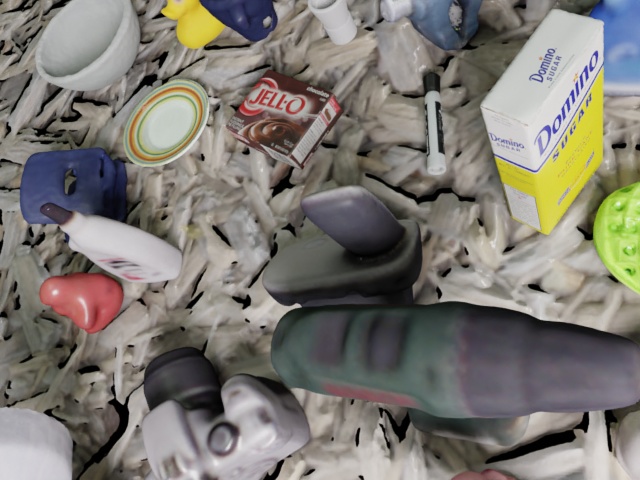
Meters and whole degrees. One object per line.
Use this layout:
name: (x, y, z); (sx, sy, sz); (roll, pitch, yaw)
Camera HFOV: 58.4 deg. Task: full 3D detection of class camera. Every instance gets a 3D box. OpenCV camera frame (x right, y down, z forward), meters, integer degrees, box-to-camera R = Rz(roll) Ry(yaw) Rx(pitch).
camera: (-0.106, 0.158, 0.522); (0.143, 0.101, 0.136); (-35, 58, 6)

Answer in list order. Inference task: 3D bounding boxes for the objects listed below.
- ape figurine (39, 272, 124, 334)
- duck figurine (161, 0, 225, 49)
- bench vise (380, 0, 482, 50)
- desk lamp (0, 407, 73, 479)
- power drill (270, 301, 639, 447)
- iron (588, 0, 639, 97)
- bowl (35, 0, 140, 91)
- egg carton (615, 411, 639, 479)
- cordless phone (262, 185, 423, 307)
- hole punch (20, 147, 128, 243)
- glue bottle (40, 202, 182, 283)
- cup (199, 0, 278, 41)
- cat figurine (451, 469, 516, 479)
ape figurine: (-0.274, 0.064, 0.644); (0.076, 0.092, 0.077); (-29, 59, 10)
duck figurine: (-0.171, -0.326, 0.776); (0.077, 0.086, 0.104); (34, 84, 32)
bench vise: (0.145, -0.301, 0.545); (0.121, 0.220, 0.207); (29, 82, 31)
desk lamp: (-0.220, 0.253, 0.464); (0.118, 0.214, 0.203); (-34, 58, 7)
power drill: (0.092, 0.093, 0.399); (0.228, 0.209, 0.075); (1, 68, 24)
iron: (0.321, -0.205, 0.471); (0.257, 0.142, 0.118); (-11, 64, 19)
bowl: (-0.319, -0.277, 0.826); (0.167, 0.075, 0.167); (-9, 64, 20)
egg carton: (0.282, 0.142, 0.375); (0.149, 0.070, 0.107); (22, 78, 30)
cordless phone: (0.005, 0.002, 0.493); (0.147, 0.186, 0.094); (-14, 63, 18)
hole punch: (-0.305, -0.065, 0.716); (0.101, 0.091, 0.108); (-19, 61, 15)
glue bottle: (-0.223, 0.002, 0.601); (0.078, 0.174, 0.037); (-10, 64, 20)
cup: (-0.091, -0.289, 0.718); (0.091, 0.095, 0.117); (-23, 60, 13)
cat figurine: (0.132, 0.201, 0.387); (0.127, 0.118, 0.067); (21, 77, 30)
